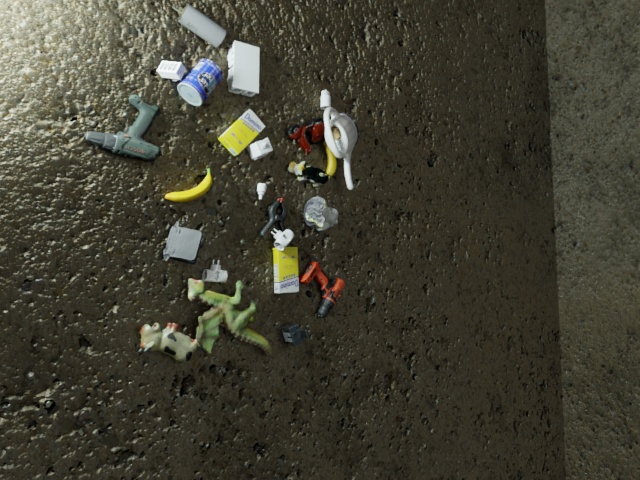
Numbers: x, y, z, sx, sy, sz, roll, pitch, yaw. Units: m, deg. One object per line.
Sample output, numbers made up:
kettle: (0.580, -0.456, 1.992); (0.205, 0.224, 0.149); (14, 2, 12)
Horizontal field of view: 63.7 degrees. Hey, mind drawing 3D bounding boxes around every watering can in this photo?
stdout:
watering can: (0.099, -0.399, 2.166); (0.228, 0.103, 0.343); (-49, 124, -56)

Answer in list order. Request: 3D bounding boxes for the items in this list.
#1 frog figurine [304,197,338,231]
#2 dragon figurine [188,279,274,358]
frog figurine: (0.006, -0.106, 2.105); (0.159, 0.122, 0.138); (5, 69, -70)
dragon figurine: (-0.324, 0.296, 1.774); (0.246, 0.121, 0.408); (-34, 100, -36)
